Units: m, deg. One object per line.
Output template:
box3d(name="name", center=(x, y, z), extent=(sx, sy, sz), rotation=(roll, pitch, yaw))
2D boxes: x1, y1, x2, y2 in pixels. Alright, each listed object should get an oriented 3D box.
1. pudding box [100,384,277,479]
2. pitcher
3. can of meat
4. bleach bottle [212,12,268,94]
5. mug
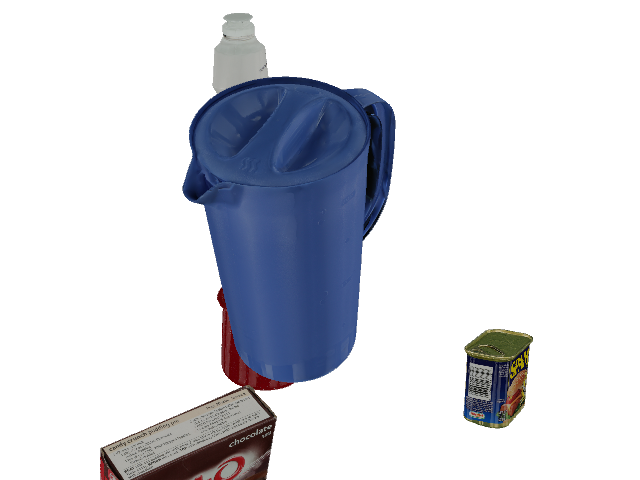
box3d(name="pudding box", center=(-0.087, 0.152, 0.693), extent=(0.113, 0.090, 0.039), rotation=(-22, 50, -32))
box3d(name="pitcher", center=(-0.017, -0.004, 0.861), extent=(0.149, 0.243, 0.145), rotation=(2, 44, 5))
box3d(name="can of meat", center=(0.198, 0.154, 1.197), extent=(0.058, 0.084, 0.101), rotation=(8, 14, 26))
box3d(name="bleach bottle", center=(-0.077, -0.108, 1.090), extent=(0.068, 0.251, 0.102), rotation=(0, 28, 2))
box3d(name="mug", center=(-0.044, 0.093, 1.013), extent=(0.117, 0.081, 0.093), rotation=(24, 32, 36))
